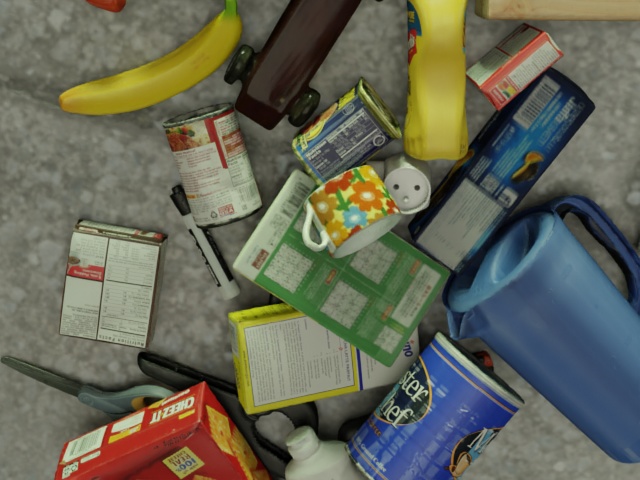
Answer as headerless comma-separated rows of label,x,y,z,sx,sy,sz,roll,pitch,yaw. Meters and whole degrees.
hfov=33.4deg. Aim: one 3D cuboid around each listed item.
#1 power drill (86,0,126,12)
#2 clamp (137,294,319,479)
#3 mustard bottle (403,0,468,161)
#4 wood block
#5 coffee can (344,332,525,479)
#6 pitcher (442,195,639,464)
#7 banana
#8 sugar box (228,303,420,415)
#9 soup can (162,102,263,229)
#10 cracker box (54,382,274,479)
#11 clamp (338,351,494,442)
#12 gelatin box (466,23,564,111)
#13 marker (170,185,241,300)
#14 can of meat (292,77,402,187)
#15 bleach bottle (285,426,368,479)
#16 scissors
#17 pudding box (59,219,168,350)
power drill,-0.270,-0.242,0.949,0.187,0.057,0.184,1,104,0
clamp,-0.056,0.150,1.058,0.164,0.036,0.210,-36,102,8
mustard bottle,0.103,-0.171,0.943,0.058,0.096,0.192,0,104,2
wood block,0.245,-0.237,0.928,0.206,0.090,0.091,1,104,1
coffee can,0.106,0.171,0.990,0.102,0.103,0.140,38,94,-9
pitcher,0.246,0.086,0.999,0.149,0.145,0.242,-38,105,28
banana,-0.142,-0.159,0.969,0.198,0.037,0.069,-29,137,16
sugar box,0.006,0.101,1.018,0.176,0.048,0.093,-10,105,-17
soup can,-0.098,-0.069,0.986,0.068,0.068,0.102,-15,104,4
cracker box,-0.131,0.262,1.042,0.164,0.072,0.213,-25,115,12
clamp,0.116,0.185,1.063,0.171,0.039,0.120,-39,102,9
gelatin box,0.171,-0.155,0.950,0.073,0.089,0.030,-40,104,10
marker,-0.111,0.002,1.029,0.020,0.020,0.121,-25,103,7
can of meat,0.023,-0.095,0.962,0.084,0.102,0.057,-38,101,12
bleach bottle,0.048,0.282,1.058,0.102,0.068,0.250,-30,109,4
scissors,-0.215,0.148,1.055,0.201,0.016,0.096,34,129,-8
pudding box,-0.200,0.044,1.032,0.090,0.039,0.113,10,106,-3
